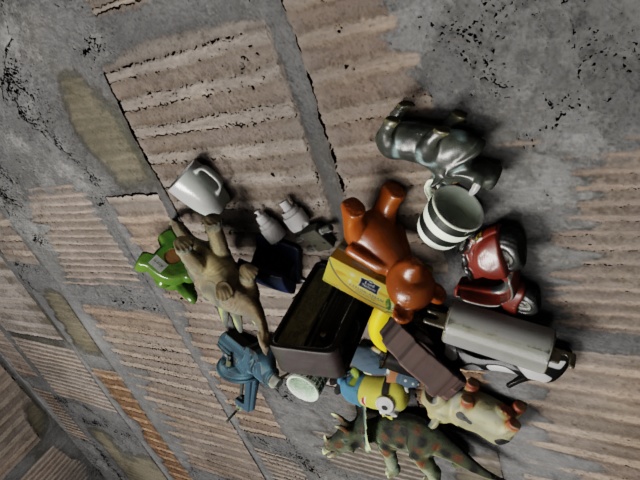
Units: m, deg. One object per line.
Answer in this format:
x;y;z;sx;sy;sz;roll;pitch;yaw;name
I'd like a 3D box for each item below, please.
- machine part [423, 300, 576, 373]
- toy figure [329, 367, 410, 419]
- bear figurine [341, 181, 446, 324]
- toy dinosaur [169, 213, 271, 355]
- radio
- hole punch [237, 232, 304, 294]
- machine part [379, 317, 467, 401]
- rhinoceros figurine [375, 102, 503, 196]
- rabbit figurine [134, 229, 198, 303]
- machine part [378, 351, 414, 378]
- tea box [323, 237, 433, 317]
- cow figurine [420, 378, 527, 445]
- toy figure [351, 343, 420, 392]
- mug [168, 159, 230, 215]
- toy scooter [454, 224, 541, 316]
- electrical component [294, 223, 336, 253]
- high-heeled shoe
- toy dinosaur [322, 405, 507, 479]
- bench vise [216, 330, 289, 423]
0.294;0.158;0.889;0.243;0.079;0.079;14;132;20;machine part
0.111;0.329;1.193;0.180;0.089;0.082;10;159;39;toy figure
0.120;0.023;0.863;0.196;0.120;0.131;55;155;31;bear figurine
-0.208;0.056;1.040;0.472;0.105;0.198;49;156;37;toy dinosaur
0.016;0.141;0.990;0.131;0.230;0.073;4;131;25;radio
-0.101;0.063;1.104;0.142;0.092;0.115;16;136;16;hole punch
0.183;0.209;0.976;0.179;0.179;0.056;41;98;-4;machine part
0.169;-0.127;0.778;0.190;0.073;0.112;22;133;16;rhinoceros figurine
-0.338;0.070;1.267;0.159;0.121;0.170;31;155;-3;rabbit figurine
0.188;0.253;1.081;0.139;0.039;0.084;7;105;9;machine part
0.103;0.062;0.962;0.170;0.098;0.068;29;135;12;tea box
0.298;0.347;1.088;0.195;0.085;0.127;22;128;15;cow figurine
0.139;0.266;1.138;0.155;0.058;0.064;21;140;10;toy figure
-0.226;-0.101;1.059;0.107;0.081;0.109;42;132;-21;mug
0.270;0.054;0.865;0.135;0.075;0.183;-4;127;35;toy scooter
-0.002;-0.003;1.019;0.094;0.021;0.063;-20;131;41;electrical component
0.305;0.171;0.941;0.249;0.086;0.145;36;129;0;high-heeled shoe
0.205;0.446;1.211;0.405;0.131;0.192;-7;122;30;toy dinosaur
-0.175;0.342;1.344;0.224;0.129;0.240;22;117;27;bench vise
